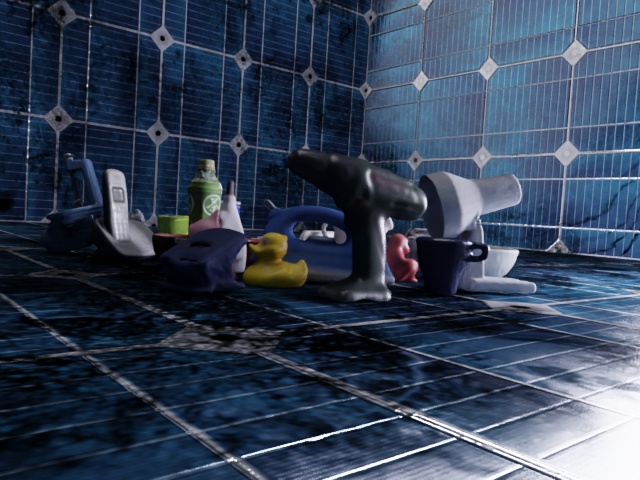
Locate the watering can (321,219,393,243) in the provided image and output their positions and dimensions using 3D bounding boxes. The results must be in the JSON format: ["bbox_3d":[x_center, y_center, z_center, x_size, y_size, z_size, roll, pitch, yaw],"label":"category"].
[{"bbox_3d":[0.090,-0.034,1.391,0.173,0.194,0.100,1,4,-41],"label":"watering can"}]

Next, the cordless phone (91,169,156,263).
[{"bbox_3d":[-0.395,-0.050,1.179,0.094,0.185,0.148,4,3,19],"label":"cordless phone"}]

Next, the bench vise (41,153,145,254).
[{"bbox_3d":[-0.498,-0.077,1.265,0.208,0.220,0.121,2,3,-24],"label":"bench vise"}]

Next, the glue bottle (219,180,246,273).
[{"bbox_3d":[-0.173,-0.025,1.071,0.078,0.173,0.037,1,4,-44],"label":"glue bottle"}]

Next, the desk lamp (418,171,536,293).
[{"bbox_3d":[0.276,-0.016,1.025,0.203,0.213,0.118,3,3,-9],"label":"desk lamp"}]

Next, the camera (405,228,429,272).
[{"bbox_3d":[0.271,0.025,1.374,0.136,0.101,0.143,5,3,22],"label":"camera"}]

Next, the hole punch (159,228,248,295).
[{"bbox_3d":[-0.166,0.028,0.819,0.108,0.091,0.101,5,3,37],"label":"hole punch"}]

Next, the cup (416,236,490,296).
[{"bbox_3d":[0.213,0.044,0.932,0.117,0.095,0.092,4,3,18],"label":"cup"}]

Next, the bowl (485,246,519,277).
[{"bbox_3d":[0.319,0.050,1.174,0.167,0.075,0.167,3,3,0],"label":"bowl"}]

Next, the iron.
[{"bbox_3d":[0.009,0.004,1.031,0.258,0.141,0.118,4,3,1],"label":"iron"}]

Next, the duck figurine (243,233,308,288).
[{"bbox_3d":[-0.071,0.031,0.926,0.104,0.086,0.077,3,3,-9],"label":"duck figurine"}]

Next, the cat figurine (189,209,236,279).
[{"bbox_3d":[-0.186,0.006,0.983,0.067,0.118,0.127,2,3,-28],"label":"cat figurine"}]

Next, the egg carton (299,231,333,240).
[{"bbox_3d":[0.008,0.008,1.740,0.107,0.069,0.151,5,3,33],"label":"egg carton"}]

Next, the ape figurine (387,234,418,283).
[{"bbox_3d":[0.150,0.034,1.103,0.076,0.092,0.077,3,3,-15],"label":"ape figurine"}]

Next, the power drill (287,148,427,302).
[{"bbox_3d":[0.052,-0.018,0.831,0.230,0.208,0.075,2,3,-31],"label":"power drill"}]
